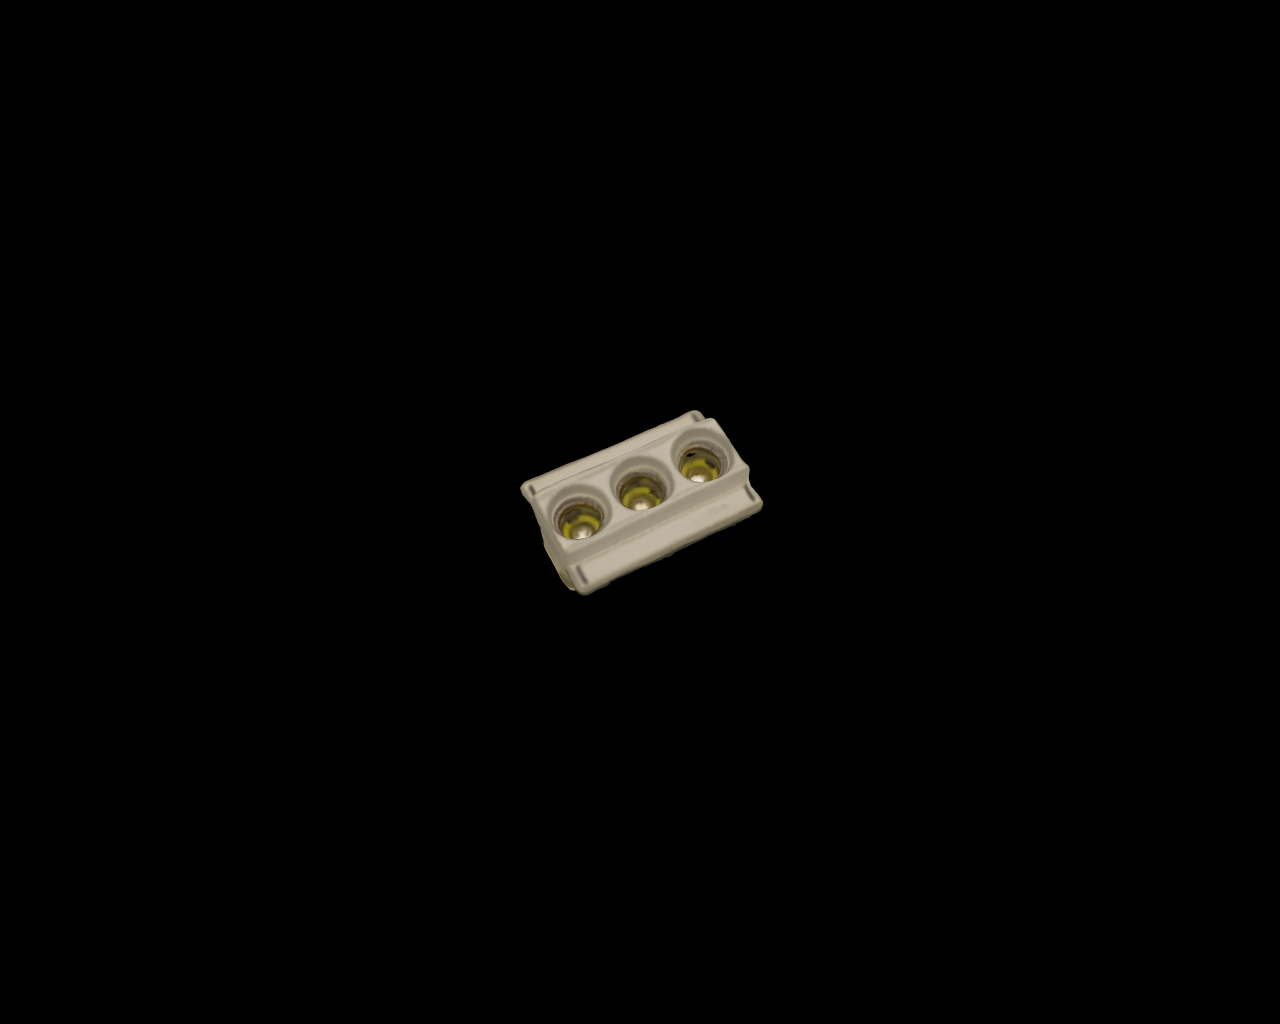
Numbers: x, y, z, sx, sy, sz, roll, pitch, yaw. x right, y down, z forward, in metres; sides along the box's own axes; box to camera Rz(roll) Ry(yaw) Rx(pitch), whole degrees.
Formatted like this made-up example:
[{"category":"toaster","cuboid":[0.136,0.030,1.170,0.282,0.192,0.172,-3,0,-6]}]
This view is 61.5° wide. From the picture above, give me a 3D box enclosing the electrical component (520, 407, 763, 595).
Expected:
[{"category":"electrical component","cuboid":[0.001,-0.003,0.650,0.121,0.079,0.063,-25,-27,-14]}]
